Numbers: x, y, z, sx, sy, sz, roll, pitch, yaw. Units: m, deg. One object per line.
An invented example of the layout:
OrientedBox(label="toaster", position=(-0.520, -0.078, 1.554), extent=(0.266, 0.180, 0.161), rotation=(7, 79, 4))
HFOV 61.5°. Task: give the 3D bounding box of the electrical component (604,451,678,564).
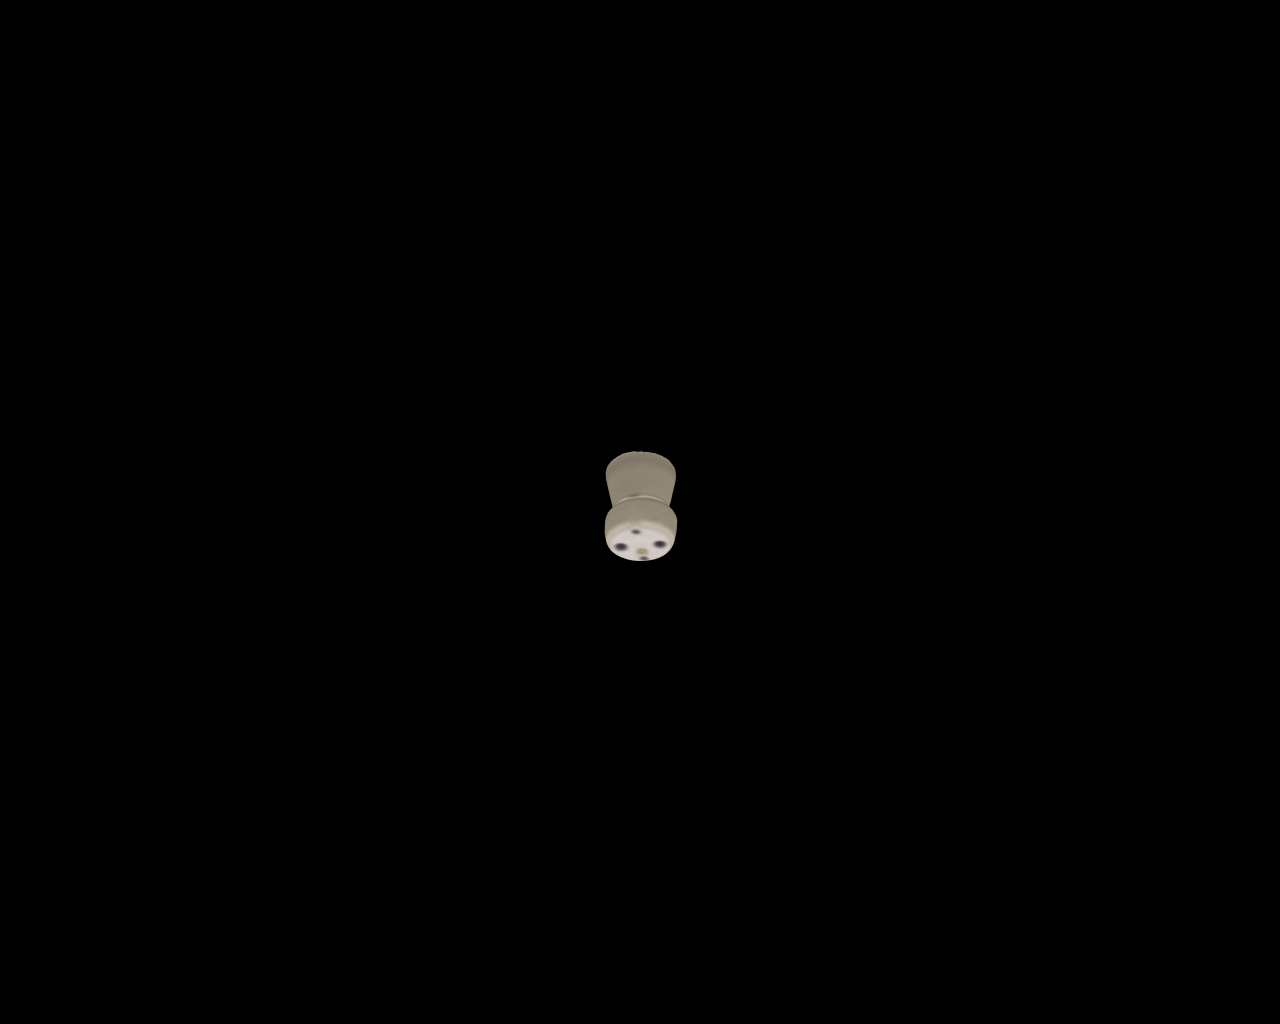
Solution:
OrientedBox(label="electrical component", position=(0.001, -0.003, 0.650), extent=(0.045, 0.055, 0.044), rotation=(0, -35, 0))
